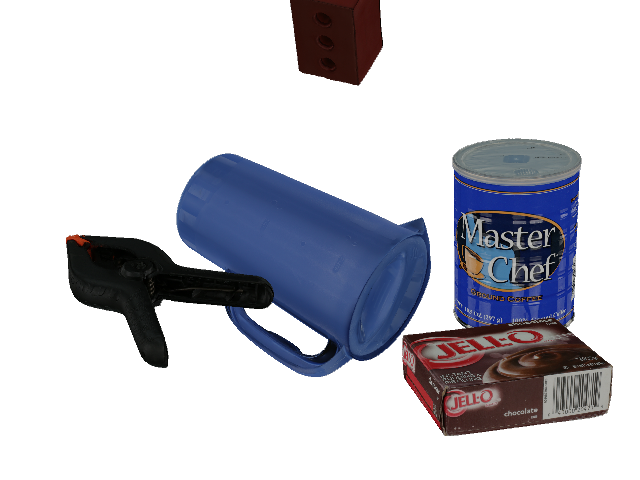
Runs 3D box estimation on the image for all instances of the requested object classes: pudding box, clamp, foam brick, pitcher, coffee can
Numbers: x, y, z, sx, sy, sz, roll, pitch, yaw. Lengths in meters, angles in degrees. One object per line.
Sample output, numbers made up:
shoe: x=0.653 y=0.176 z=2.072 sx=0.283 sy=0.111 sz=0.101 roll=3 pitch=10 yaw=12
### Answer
pudding box: x=0.118 y=0.086 z=0.693 sx=0.113 sy=0.039 sz=0.090 roll=-4 pitch=18 yaw=-11
clamp: x=-0.122 y=0.032 z=0.799 sx=0.120 sy=0.039 sz=0.172 roll=-16 pitch=35 yaw=-40
foam brick: x=0.013 y=-0.165 z=0.801 sx=0.053 sy=0.051 sz=0.078 roll=16 pitch=-34 yaw=18
pitcher: x=-0.028 y=0.015 z=1.042 sx=0.243 sy=0.145 sz=0.149 roll=28 pitch=29 yaw=28
coffee can: x=0.161 y=-0.003 z=0.886 sx=0.103 sy=0.140 sz=0.103 roll=-3 pitch=22 yaw=1
